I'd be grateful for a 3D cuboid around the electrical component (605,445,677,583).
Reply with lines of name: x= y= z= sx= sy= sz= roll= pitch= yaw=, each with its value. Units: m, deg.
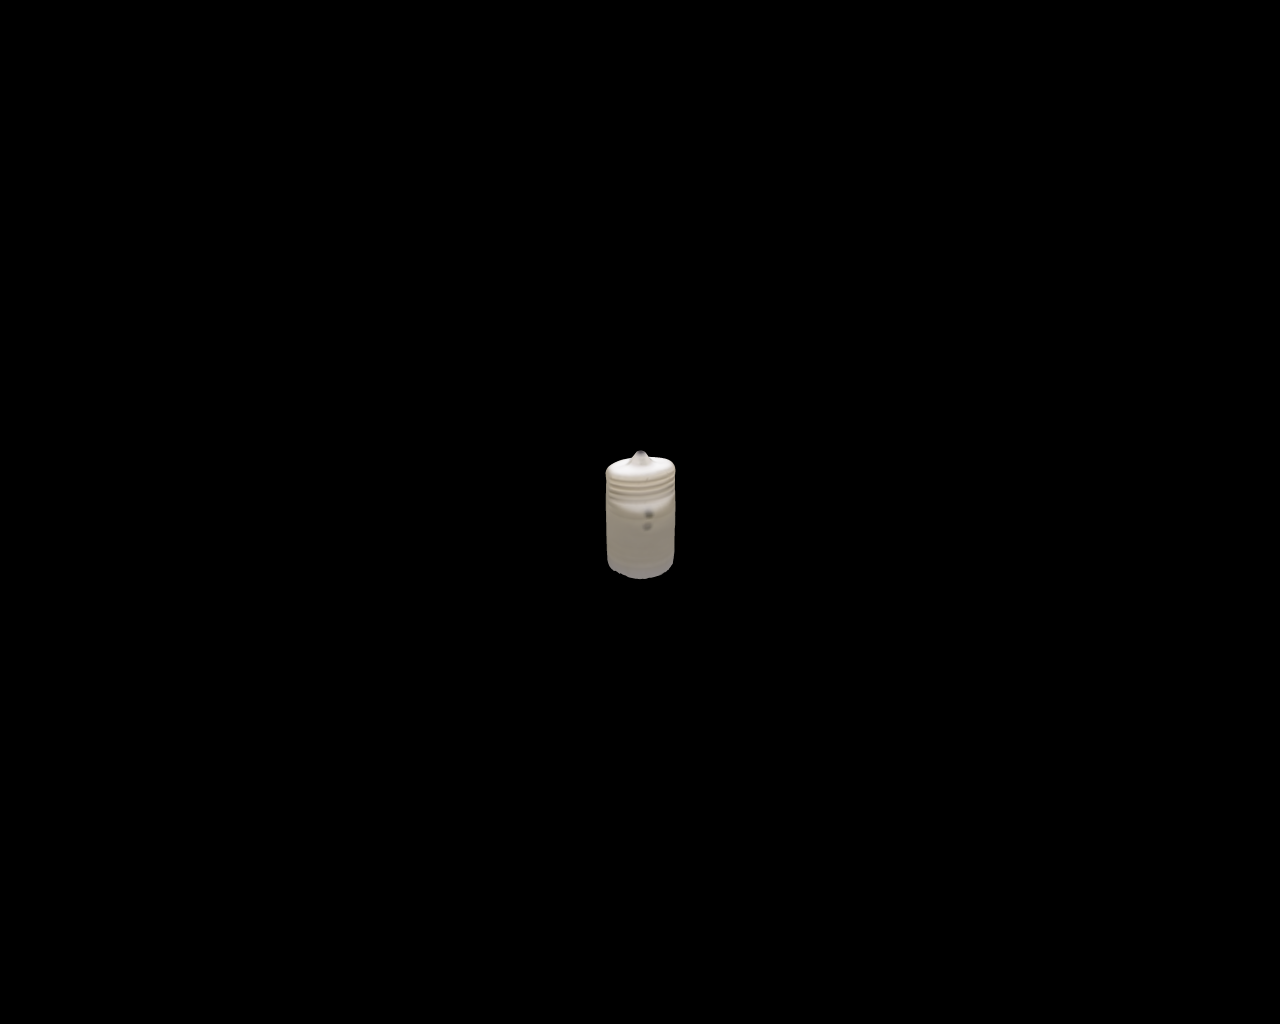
electrical component: x=0.001 y=-0.003 z=0.650 sx=0.043 sy=0.080 sz=0.043 roll=0 pitch=31 yaw=0
